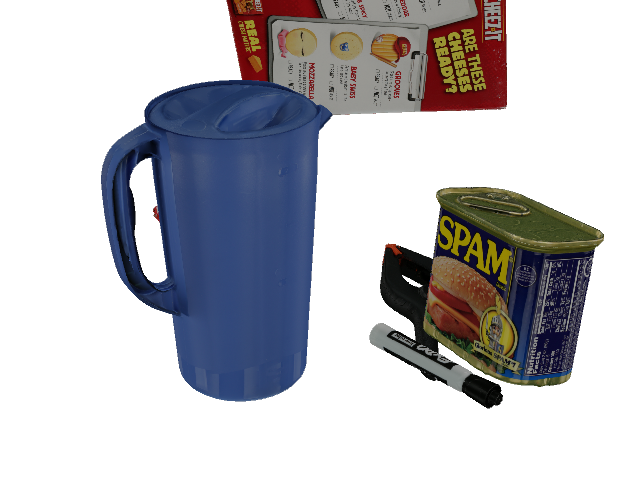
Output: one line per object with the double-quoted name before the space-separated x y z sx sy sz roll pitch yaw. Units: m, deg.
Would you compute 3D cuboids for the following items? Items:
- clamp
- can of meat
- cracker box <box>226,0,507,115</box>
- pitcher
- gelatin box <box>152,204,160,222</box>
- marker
"clamp" 0.122 0.063 1.052 0.120 0.039 0.171 -4 44 -25
"can of meat" 0.102 0.024 0.594 0.057 0.084 0.102 -3 20 -27
"cracker box" 0.038 -0.184 0.844 0.214 0.164 0.072 -2 42 9
"pitcher" -0.075 0.005 0.845 0.149 0.243 0.145 6 27 11
"gelatin box" -0.116 -0.028 1.100 0.089 0.073 0.030 -37 21 1
"marker" 0.085 0.093 0.793 0.020 0.020 0.121 0 20 -46
